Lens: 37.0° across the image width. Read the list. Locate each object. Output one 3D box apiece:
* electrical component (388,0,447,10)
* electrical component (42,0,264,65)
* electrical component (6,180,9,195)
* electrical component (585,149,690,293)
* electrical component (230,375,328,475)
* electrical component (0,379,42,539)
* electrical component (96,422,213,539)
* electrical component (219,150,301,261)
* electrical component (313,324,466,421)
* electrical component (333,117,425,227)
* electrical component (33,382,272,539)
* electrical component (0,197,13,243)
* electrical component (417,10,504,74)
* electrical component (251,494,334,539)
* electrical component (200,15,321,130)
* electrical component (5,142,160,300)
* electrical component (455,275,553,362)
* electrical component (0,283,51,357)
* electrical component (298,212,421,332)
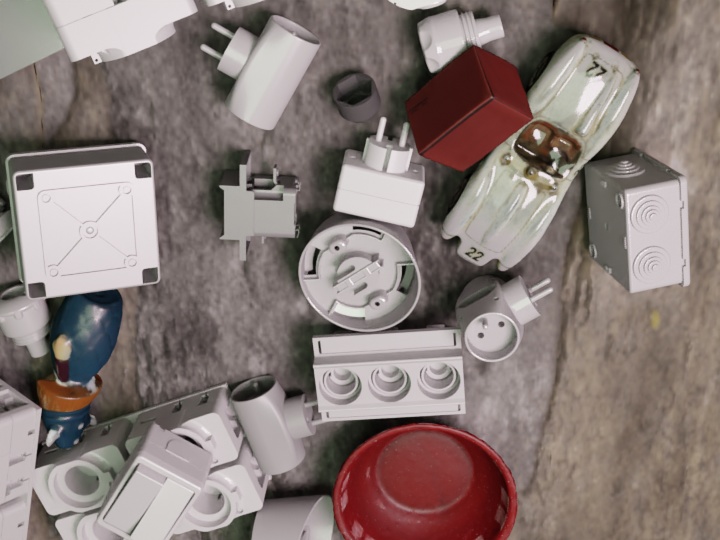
[{"bbox_3d":[0.043,-0.230,0.785,0.080,0.051,0.080,1,113,3],"label":"electrical component"},{"bbox_3d":[-0.124,-0.206,0.747,0.186,0.105,0.060,-24,113,-7],"label":"electrical component"},{"bbox_3d":[-0.267,-0.052,0.885,0.035,0.035,0.061,-9,114,7],"label":"electrical component"},{"bbox_3d":[0.212,-0.038,0.832,0.048,0.099,0.099,-11,112,-6],"label":"electrical component"},{"bbox_3d":[-0.064,0.132,0.945,0.079,0.043,0.077,-16,111,9],"label":"electrical component"},{"bbox_3d":[-0.348,0.186,0.947,0.105,0.060,0.186,27,116,29],"label":"electrical component"},{"bbox_3d":[-0.175,0.189,0.898,0.062,0.061,0.096,31,111,-10],"label":"electrical component"},{"bbox_3d":[-0.080,-0.052,0.871,0.064,0.042,0.081,3,113,0],"label":"electrical component"},{"bbox_3d":[0.026,0.082,0.909,0.121,0.063,0.078,-4,112,5],"label":"electrical component"},{"bbox_3d":[0.019,-0.082,0.850,0.066,0.047,0.076,13,113,-2],"label":"electrical component"},{"bbox_3d":[-0.188,0.186,0.965,0.186,0.060,0.105,-19,110,10],"label":"electrical component"},{"bbox_3d":[-0.320,-0.041,0.880,0.057,0.058,0.078,44,108,-11],"label":"electrical component"},{"bbox_3d":[0.077,-0.175,0.811,0.062,0.043,0.043,-15,111,8],"label":"electrical component"},{"bbox_3d":[-0.061,0.251,0.968,0.064,0.099,0.099,-1,113,10],"label":"electrical component"},{"bbox_3d":[-0.083,-0.160,0.825,0.079,0.044,0.077,29,111,-9],"label":"electrical component"},{"bbox_3d":[-0.219,-0.040,0.856,0.109,0.056,0.108,-8,114,-20],"label":"electrical component"},{"bbox_3d":[0.121,0.030,0.875,0.079,0.077,0.043,-30,108,14],"label":"electrical component"},{"bbox_3d":[-0.285,0.045,0.922,0.048,0.048,0.062,-12,119,8],"label":"electrical component"},{"bbox_3d":[0.000,0.000,0.876,0.099,0.064,0.099,1,113,3],"label":"electrical component"}]
